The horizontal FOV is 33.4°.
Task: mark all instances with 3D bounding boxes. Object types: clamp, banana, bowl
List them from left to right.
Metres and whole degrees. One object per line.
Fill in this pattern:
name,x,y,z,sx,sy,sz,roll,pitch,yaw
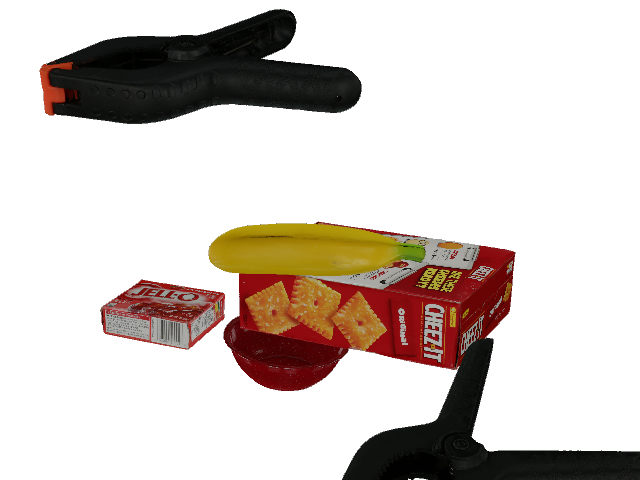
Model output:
clamp,-0.072,-0.101,0.611,0.171,0.039,0.120,-3,26,-12
bowl,-0.044,0.146,1.363,0.162,0.055,0.162,4,23,-2
banana,-0.023,0.010,0.803,0.198,0.037,0.069,1,-17,35
clamp,0.084,0.133,0.668,0.209,0.036,0.165,-17,34,-24

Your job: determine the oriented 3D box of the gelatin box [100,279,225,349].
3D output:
gelatin box,-0.141,0.065,0.962,0.089,0.030,0.073,9,21,19

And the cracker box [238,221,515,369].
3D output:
cracker box,0.055,0.047,0.998,0.214,0.072,0.164,9,19,25
